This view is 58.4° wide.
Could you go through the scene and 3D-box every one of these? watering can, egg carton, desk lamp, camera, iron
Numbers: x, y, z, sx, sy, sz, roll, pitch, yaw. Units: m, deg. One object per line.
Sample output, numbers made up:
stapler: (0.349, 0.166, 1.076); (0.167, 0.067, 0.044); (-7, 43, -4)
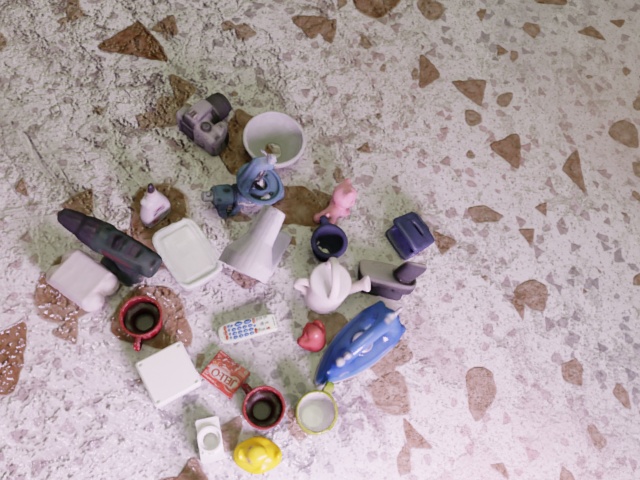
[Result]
watering can: (0.030, 0.101, 1.347); (0.173, 0.194, 0.101); (-18, 73, -16)
egg carton: (-0.541, 0.091, 1.311); (0.150, 0.069, 0.107); (34, 67, 4)
desk lamp: (-0.144, 0.017, 1.336); (0.118, 0.213, 0.203); (26, 66, 1)
camera: (-0.286, -0.321, 1.503); (0.143, 0.100, 0.137); (40, 67, 6)
iron: (0.094, 0.244, 1.331); (0.259, 0.141, 0.118); (-38, 80, -21)

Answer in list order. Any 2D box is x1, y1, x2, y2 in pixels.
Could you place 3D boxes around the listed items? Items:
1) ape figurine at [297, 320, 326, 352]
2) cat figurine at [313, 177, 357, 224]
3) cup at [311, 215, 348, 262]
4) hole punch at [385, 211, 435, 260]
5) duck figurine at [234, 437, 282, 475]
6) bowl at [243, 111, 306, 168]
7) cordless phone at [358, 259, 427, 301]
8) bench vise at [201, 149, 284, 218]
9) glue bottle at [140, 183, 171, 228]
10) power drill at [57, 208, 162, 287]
ape figurine: (-0.016, 0.224, 1.345); (0.078, 0.092, 0.076); (-25, 75, -18)
cat figurine: (0.048, -0.094, 1.468); (0.067, 0.117, 0.128); (39, 67, 6)
cup: (0.013, 0.005, 1.435); (0.092, 0.095, 0.117); (-10, 71, -14)
hole punch: (0.239, -0.020, 1.489); (0.101, 0.091, 0.108); (-30, 77, -20)
duck figurine: (-0.132, 0.463, 1.233); (0.104, 0.086, 0.077); (6, 68, -8)
bowl: (-0.123, -0.254, 1.522); (0.167, 0.074, 0.167); (4, 68, -9)
cordless phone: (0.175, 0.073, 1.389); (0.147, 0.185, 0.094); (10, 67, -7)
bench vise: (-0.175, -0.127, 1.383); (0.208, 0.219, 0.121); (-32, 77, -20)
glue bottle: (-0.394, -0.091, 1.353); (0.037, 0.173, 0.078); (38, 67, 6)
power drill: (-0.459, 0.027, 1.276); (0.229, 0.208, 0.076); (25, 66, 0)
